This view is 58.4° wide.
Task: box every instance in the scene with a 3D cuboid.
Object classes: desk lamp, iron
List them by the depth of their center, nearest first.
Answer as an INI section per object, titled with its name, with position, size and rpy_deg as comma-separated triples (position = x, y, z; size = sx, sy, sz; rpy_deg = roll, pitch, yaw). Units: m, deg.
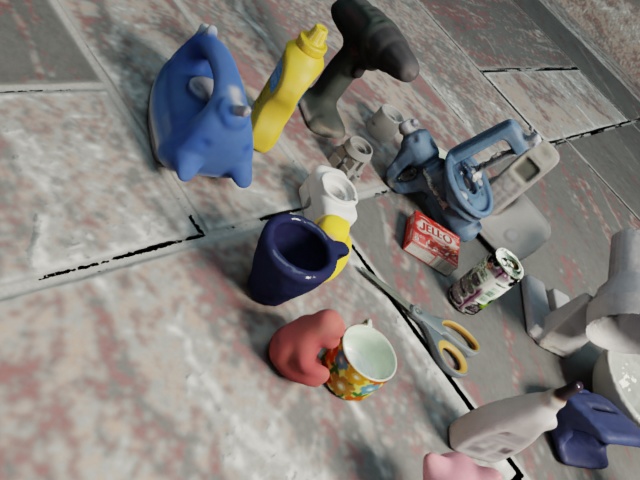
[iron]
position = -0.146, -0.194, 0.732
size = 0.119, 0.141, 0.258
rpy_deg = 3, 53, -36
[desk lamp]
position = 0.415, 0.092, 0.854
size = 0.118, 0.213, 0.203
rpy_deg = 27, 42, -15

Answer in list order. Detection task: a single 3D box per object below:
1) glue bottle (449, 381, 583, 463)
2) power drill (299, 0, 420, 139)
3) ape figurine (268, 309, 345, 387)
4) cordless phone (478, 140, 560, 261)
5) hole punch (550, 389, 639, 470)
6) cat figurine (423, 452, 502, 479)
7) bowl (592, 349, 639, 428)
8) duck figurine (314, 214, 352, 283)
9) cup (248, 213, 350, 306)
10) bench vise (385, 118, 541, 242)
[glue bottle]
position = 0.226, 0.199, 0.641
size = 0.078, 0.173, 0.037
rpy_deg = 24, 43, -18
[power drill]
position = 0.053, -0.264, 0.898
size = 0.076, 0.208, 0.229
rpy_deg = 4, 52, -35
[ape figurine]
position = -0.006, 0.107, 0.608
size = 0.076, 0.092, 0.078
rpy_deg = 30, 41, -12
[cordless phone]
position = 0.345, -0.065, 0.963
size = 0.147, 0.184, 0.094
rpy_deg = 49, 41, 11
[hole punch]
position = 0.369, 0.246, 0.774
size = 0.109, 0.091, 0.101
rpy_deg = 15, 46, -27
[cat figurine]
position = 0.137, 0.264, 0.557
size = 0.067, 0.117, 0.127
rpy_deg = -18, 66, -45
[bowl]
position = 0.471, 0.242, 0.870
size = 0.168, 0.074, 0.167
rpy_deg = 21, 44, -22
[duck figurine]
position = 0.007, 0.003, 0.717
size = 0.105, 0.086, 0.077
rpy_deg = -10, 61, -43
[cup]
position = -0.031, 0.031, 0.655
size = 0.118, 0.094, 0.091
rpy_deg = -2, 55, -39
[bench vise]
position = 0.214, -0.121, 0.885
size = 0.207, 0.219, 0.121
rpy_deg = 35, 40, -7
